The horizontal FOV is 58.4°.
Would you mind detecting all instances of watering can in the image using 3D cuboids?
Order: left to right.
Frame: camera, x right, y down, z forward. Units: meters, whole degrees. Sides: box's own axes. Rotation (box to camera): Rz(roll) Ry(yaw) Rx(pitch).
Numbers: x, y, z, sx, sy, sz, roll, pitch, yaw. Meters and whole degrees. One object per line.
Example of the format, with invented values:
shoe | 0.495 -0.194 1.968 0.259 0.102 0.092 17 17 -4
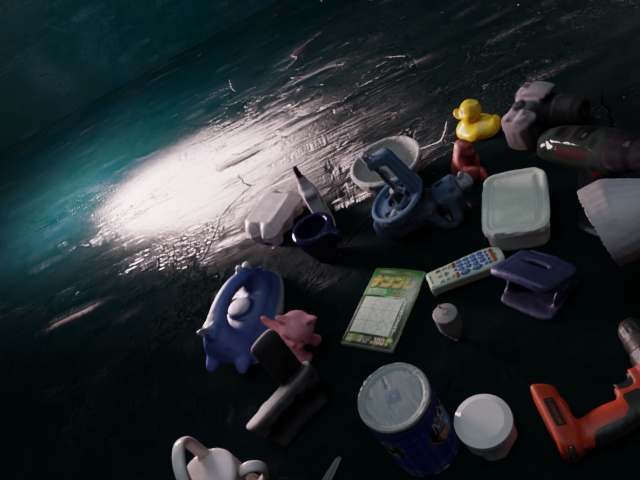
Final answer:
watering can | -0.164 0.364 0.838 0.173 0.195 0.100 -39 38 -9

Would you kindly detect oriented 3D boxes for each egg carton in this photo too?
egg carton | -0.108 -0.056 1.362 0.107 0.070 0.150 4 50 38

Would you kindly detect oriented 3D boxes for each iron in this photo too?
iron | -0.155 0.129 1.132 0.118 0.142 0.258 -6 45 30

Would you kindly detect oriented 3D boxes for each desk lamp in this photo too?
desk lamp | 0.480 -0.016 0.794 0.203 0.214 0.118 -17 40 19

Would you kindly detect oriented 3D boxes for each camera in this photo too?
camera | 0.463 -0.262 1.168 0.136 0.101 0.143 19 60 45

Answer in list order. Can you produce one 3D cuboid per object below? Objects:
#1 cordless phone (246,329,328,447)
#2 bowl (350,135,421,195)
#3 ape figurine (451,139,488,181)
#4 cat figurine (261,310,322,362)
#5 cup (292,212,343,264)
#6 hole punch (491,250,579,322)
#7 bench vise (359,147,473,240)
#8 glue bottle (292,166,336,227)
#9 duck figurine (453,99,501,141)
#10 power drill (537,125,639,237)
cordless phone | -0.082 0.235 0.930 0.093 0.186 0.148 20 61 46
bowl | 0.156 -0.153 1.282 0.167 0.075 0.167 -19 40 17
ape figurine | 0.302 -0.168 1.183 0.075 0.092 0.078 1 48 35
cat figurine | -0.054 0.164 1.044 0.127 0.118 0.067 7 52 39
cup | 0.011 0.004 1.193 0.117 0.095 0.092 7 52 39
hole punch | 0.340 0.057 0.911 0.101 0.091 0.108 -47 40 -18
bench vise | 0.175 -0.109 1.102 0.207 0.220 0.121 -28 38 5
glue bottle | -0.019 -0.096 1.258 0.037 0.174 0.078 -29 38 4
duck figurine | 0.346 -0.274 1.274 0.104 0.086 0.077 4 50 38
power drill | 0.453 -0.094 0.902 0.076 0.209 0.228 -41 39 -11
